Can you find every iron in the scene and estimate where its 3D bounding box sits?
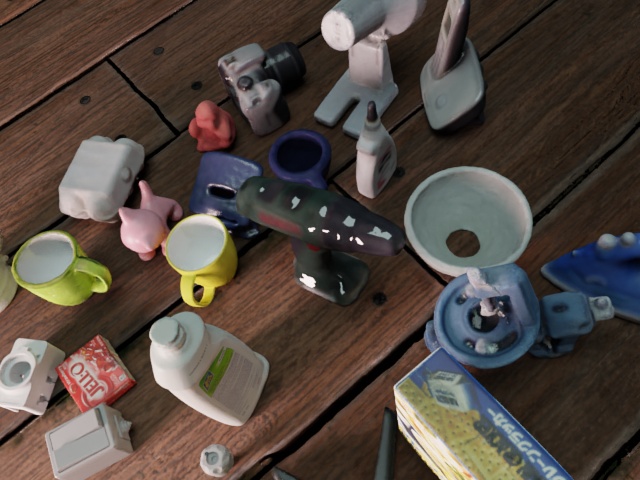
[{"bbox_3d":[0.412,0.029,0.689,0.257,0.142,0.119,7,63,13],"label":"iron"}]

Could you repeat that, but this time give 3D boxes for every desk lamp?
[{"bbox_3d":[0.073,-0.302,0.882,0.117,0.214,0.203,26,69,21],"label":"desk lamp"}]

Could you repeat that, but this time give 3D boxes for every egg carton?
[{"bbox_3d":[-0.346,-0.099,0.919,0.107,0.069,0.150,7,63,13],"label":"egg carton"}]

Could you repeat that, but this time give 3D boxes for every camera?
[{"bbox_3d":[-0.088,-0.273,0.956,0.137,0.101,0.143,-29,61,-7],"label":"camera"}]

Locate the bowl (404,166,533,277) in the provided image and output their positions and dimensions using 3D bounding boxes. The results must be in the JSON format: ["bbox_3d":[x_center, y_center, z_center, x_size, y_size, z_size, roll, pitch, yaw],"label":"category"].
[{"bbox_3d":[0.199,-0.013,0.784,0.167,0.075,0.167,-4,61,7],"label":"bowl"}]

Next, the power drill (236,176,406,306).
[{"bbox_3d":[0.007,0.003,0.728,0.229,0.209,0.076,23,68,20],"label":"power drill"}]

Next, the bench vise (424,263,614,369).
[{"bbox_3d":[0.224,0.067,0.653,0.207,0.220,0.121,-22,60,-3],"label":"bench vise"}]

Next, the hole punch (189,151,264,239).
[{"bbox_3d":[-0.135,-0.067,0.856,0.108,0.091,0.101,15,65,16],"label":"hole punch"}]

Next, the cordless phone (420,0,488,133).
[{"bbox_3d":[0.203,-0.267,0.858,0.094,0.185,0.147,-10,60,4],"label":"cordless phone"}]

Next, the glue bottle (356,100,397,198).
[{"bbox_3d":[0.077,-0.134,0.812,0.037,0.173,0.078,24,68,20],"label":"glue bottle"}]

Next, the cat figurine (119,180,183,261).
[{"bbox_3d":[-0.253,-0.027,0.837,0.067,0.118,0.127,-8,61,5],"label":"cat figurine"}]

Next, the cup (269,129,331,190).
[{"bbox_3d":[-0.016,-0.094,0.850,0.092,0.095,0.117,-30,61,-8],"label":"cup"}]

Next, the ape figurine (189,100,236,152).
[{"bbox_3d":[-0.176,-0.189,0.929,0.077,0.092,0.076,36,73,24],"label":"ape figurine"}]

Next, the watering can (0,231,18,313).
[{"bbox_3d":[-0.530,0.041,0.799,0.100,0.194,0.173,12,64,15],"label":"watering can"}]
